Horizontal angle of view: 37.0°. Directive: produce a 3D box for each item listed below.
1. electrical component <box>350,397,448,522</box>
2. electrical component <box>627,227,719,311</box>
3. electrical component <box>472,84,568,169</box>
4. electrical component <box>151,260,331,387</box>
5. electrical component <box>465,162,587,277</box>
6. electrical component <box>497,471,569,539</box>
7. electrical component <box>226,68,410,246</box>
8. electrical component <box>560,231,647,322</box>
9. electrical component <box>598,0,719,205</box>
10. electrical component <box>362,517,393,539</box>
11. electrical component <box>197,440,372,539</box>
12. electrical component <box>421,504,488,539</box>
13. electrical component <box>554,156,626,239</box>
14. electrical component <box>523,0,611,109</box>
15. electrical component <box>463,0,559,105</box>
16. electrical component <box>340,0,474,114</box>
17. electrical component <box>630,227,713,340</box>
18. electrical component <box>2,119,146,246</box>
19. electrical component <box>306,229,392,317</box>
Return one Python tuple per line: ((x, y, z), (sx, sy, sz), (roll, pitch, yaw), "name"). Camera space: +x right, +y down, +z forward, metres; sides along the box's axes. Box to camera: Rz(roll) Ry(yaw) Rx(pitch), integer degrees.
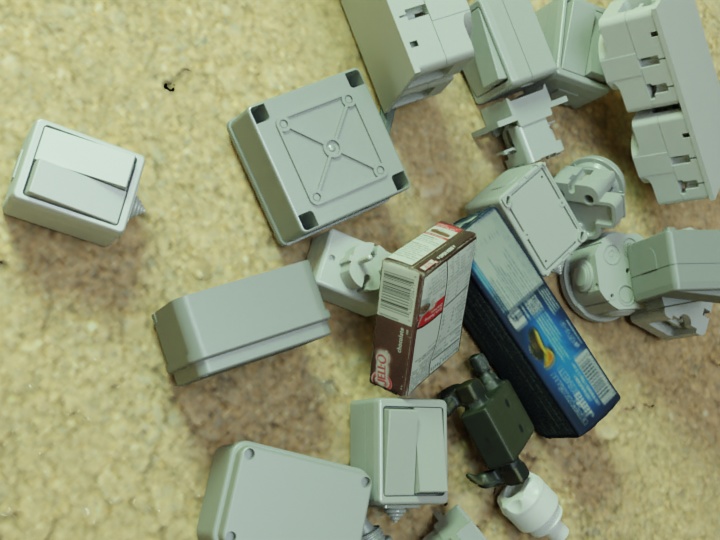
((0.032, 0.148, 0.838), (0.062, 0.061, 0.096), (5, 79, -25), "electrical component")
((0.288, 0.000, 0.923), (0.096, 0.062, 0.061), (-1, 79, -21), "electrical component")
((0.146, -0.124, 0.953), (0.081, 0.042, 0.063), (-24, 95, -26), "electrical component")
((-0.087, 0.040, 0.792), (0.113, 0.078, 0.057), (-17, 85, -27), "electrical component")
((0.144, -0.035, 0.929), (0.062, 0.061, 0.096), (-40, 106, -27), "electrical component")
((0.148, 0.201, 0.894), (0.062, 0.043, 0.043), (46, 65, -13), "electrical component")
((-0.033, -0.090, 0.853), (0.109, 0.056, 0.108), (-25, 92, -27), "electrical component")
((0.224, 0.005, 0.962), (0.080, 0.051, 0.080), (5, 79, -25), "electrical component")
((0.277, -0.165, 0.972), (0.105, 0.060, 0.186), (-53, 126, -45), "electrical component")
((0.009, 0.213, 0.831), (0.035, 0.035, 0.061), (-24, 90, -27), "electrical component")
((-0.055, 0.175, 0.794), (0.113, 0.057, 0.078), (18, 73, -22), "electrical component")
((0.095, 0.255, 0.846), (0.063, 0.079, 0.121), (-39, 99, -4), "electrical component")
((0.201, -0.066, 0.955), (0.057, 0.078, 0.058), (-44, 134, -42), "electrical component")
((0.195, -0.205, 0.980), (0.062, 0.061, 0.096), (14, 75, -23), "electrical component")
((0.118, -0.201, 0.942), (0.061, 0.062, 0.096), (-22, 91, -27), "electrical component")
((0.025, -0.235, 0.867), (0.060, 0.105, 0.186), (-20, 86, -14), "electrical component")
((0.289, 0.014, 0.989), (0.050, 0.056, 0.089), (27, 70, -19), "electrical component")
((-0.196, -0.060, 0.766), (0.096, 0.061, 0.061), (19, 73, -21), "electrical component")
((0.000, 0.000, 0.841), (0.066, 0.077, 0.047), (22, 72, -21), "electrical component")
